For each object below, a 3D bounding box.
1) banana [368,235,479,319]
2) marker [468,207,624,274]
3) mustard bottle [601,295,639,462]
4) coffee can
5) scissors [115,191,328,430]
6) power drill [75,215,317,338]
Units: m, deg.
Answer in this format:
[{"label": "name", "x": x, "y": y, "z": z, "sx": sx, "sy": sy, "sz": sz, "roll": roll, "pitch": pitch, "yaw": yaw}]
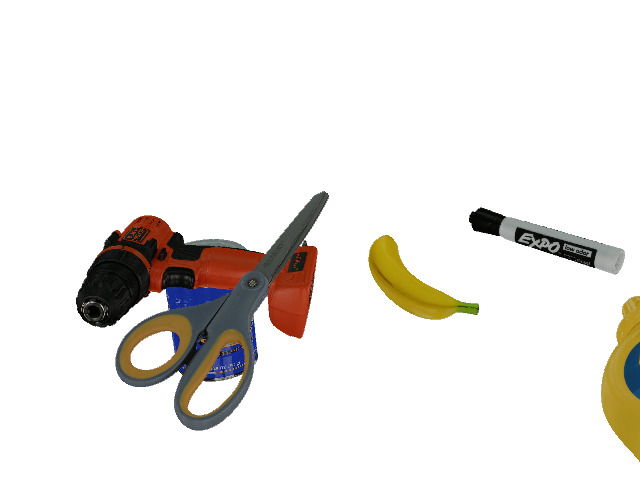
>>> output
[{"label": "banana", "x": 0.095, "y": 0.044, "z": 1.198, "sx": 0.069, "sy": 0.037, "sz": 0.198, "roll": 3, "pitch": 23, "yaw": -30}, {"label": "marker", "x": 0.164, "y": -0.001, "z": 0.789, "sx": 0.121, "sy": 0.020, "sz": 0.020, "roll": 19, "pitch": 11, "yaw": 33}, {"label": "mustard bottle", "x": 0.209, "y": 0.095, "z": 0.585, "sx": 0.096, "sy": 0.058, "sz": 0.191, "roll": -8, "pitch": 35, "yaw": -4}, {"label": "coffee can", "x": -0.131, "y": 0.083, "z": 1.281, "sx": 0.103, "sy": 0.140, "sz": 0.103, "roll": -3, "pitch": 25, "yaw": 1}, {"label": "scissors", "x": -0.065, "y": 0.033, "z": 0.695, "sx": 0.096, "sy": 0.201, "sz": 0.016, "roll": 9, "pitch": -40, "yaw": 11}, {"label": "power drill", "x": -0.101, "y": 0.034, "z": 0.912, "sx": 0.187, "sy": 0.057, "sz": 0.184, "roll": 10, "pitch": 22, "yaw": 3}]
